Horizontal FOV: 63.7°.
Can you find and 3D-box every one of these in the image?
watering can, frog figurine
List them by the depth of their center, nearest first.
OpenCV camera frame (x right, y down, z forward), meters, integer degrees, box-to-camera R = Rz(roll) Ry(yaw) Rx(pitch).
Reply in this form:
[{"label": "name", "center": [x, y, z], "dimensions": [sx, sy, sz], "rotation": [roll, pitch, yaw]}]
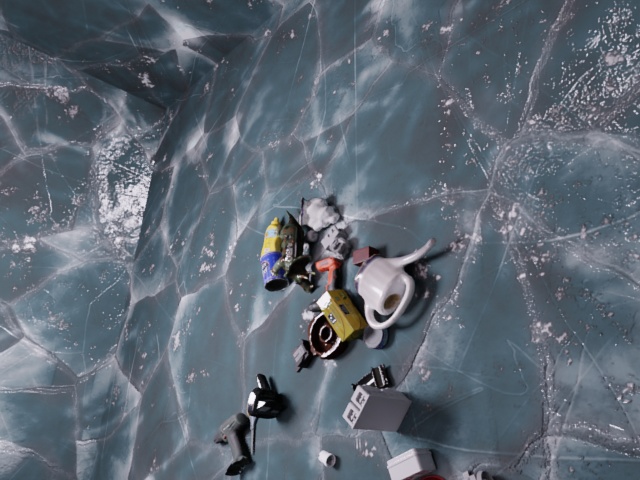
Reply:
[{"label": "watering can", "center": [0.231, 0.115, 1.655], "dimensions": [0.227, 0.103, 0.346], "rotation": [37, 102, 51]}, {"label": "frog figurine", "center": [0.006, -0.104, 2.060], "dimensions": [0.159, 0.120, 0.140], "rotation": [5, 64, 14]}]
